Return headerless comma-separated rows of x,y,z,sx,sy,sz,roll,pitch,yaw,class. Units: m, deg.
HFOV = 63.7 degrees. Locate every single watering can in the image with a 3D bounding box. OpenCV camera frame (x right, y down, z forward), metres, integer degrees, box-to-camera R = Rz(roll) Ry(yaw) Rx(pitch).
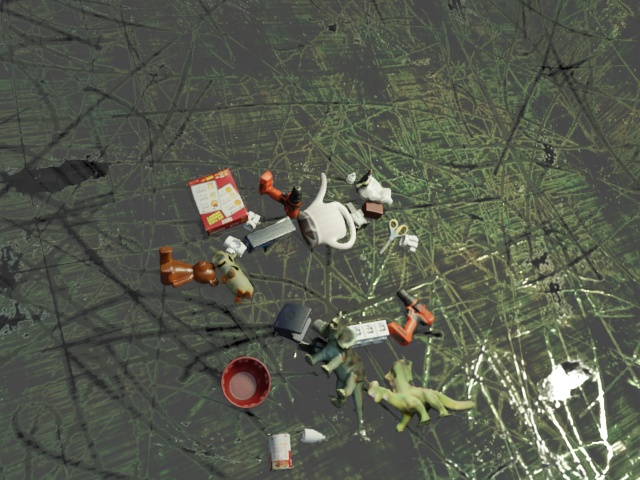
0.006,-0.104,2.061,0.226,0.352,0.102,-16,-21,-28,watering can

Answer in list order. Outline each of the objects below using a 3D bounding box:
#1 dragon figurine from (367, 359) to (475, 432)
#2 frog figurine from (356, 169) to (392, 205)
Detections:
0.343,0.533,1.829,0.411,0.247,0.119,-4,-35,-30,dragon figurine
0.235,-0.205,2.216,0.122,0.158,0.140,-38,20,14,frog figurine
